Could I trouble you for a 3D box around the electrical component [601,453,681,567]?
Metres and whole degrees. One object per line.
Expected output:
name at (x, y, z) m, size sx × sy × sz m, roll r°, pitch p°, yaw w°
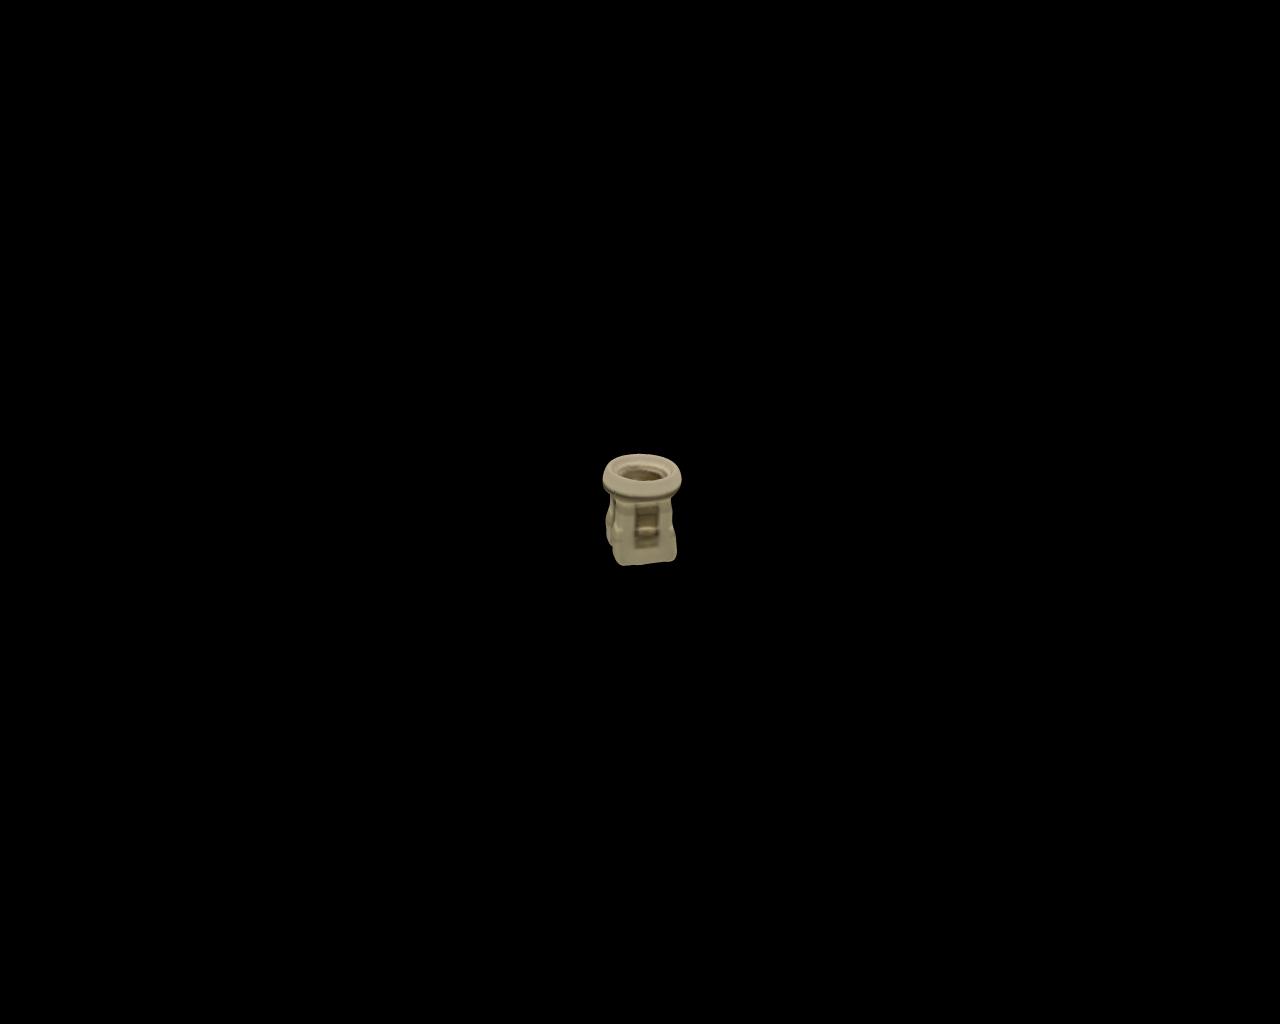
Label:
electrical component at (0.001, -0.003, 0.650) m, size 0.048 × 0.055 × 0.066 m, roll -5°, pitch 25°, yaw -10°
